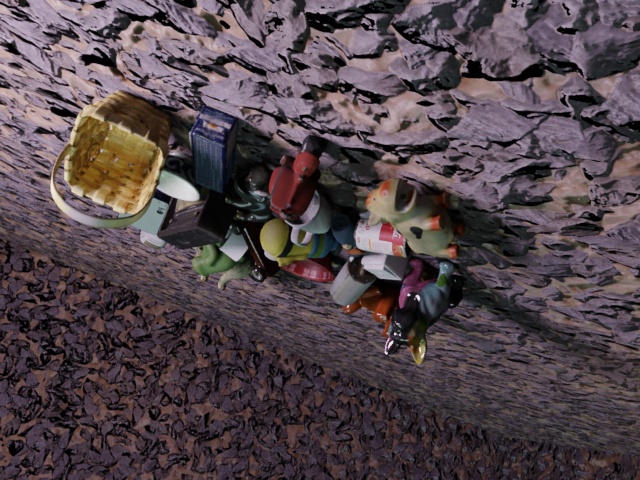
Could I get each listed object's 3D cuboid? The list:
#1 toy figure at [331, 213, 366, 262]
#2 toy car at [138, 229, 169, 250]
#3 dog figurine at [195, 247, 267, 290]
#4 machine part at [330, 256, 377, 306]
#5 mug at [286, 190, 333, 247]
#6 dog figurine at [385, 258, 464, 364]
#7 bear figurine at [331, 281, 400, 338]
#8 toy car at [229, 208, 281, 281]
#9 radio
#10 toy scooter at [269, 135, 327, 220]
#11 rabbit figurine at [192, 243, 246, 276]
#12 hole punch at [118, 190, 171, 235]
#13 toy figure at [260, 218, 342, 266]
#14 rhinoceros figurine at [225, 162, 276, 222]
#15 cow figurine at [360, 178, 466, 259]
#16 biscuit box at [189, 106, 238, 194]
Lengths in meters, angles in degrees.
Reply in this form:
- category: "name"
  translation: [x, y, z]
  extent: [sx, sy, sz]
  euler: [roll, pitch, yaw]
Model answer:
- category: "toy figure"
  translation: [0.064, -0.002, 1.080]
  extent: [0.058, 0.064, 0.154]
  euler: [26, 169, 28]
- category: "toy car"
  translation: [-0.429, -0.026, 1.438]
  extent: [0.109, 0.103, 0.162]
  euler: [28, 161, -23]
- category: "dog figurine"
  translation: [-0.237, 0.053, 1.495]
  extent: [0.191, 0.121, 0.172]
  euler: [-15, 146, 36]
- category: "machine part"
  translation: [0.078, 0.095, 1.269]
  extent: [0.079, 0.079, 0.243]
  euler: [21, 152, -3]
- category: "mug"
  translation: [-0.018, -0.039, 1.016]
  extent: [0.081, 0.109, 0.107]
  euler: [6, 170, 25]
- category: "dog figurine"
  translation: [0.215, 0.157, 1.131]
  extent: [0.109, 0.219, 0.191]
  euler: [11, 157, 33]
- category: "bear figurine"
  translation: [0.115, 0.168, 1.392]
  extent: [0.196, 0.132, 0.120]
  euler: [2, 140, 28]
- category: "toy car"
  translation: [-0.137, -0.001, 1.173]
  extent: [0.053, 0.089, 0.201]
  euler: [21, 144, 43]
- category: "radio"
  translation: [-0.263, -0.056, 1.154]
  extent: [0.073, 0.131, 0.230]
  euler: [30, 158, -30]
- category: "toy scooter"
  translation: [-0.046, -0.081, 0.879]
  extent: [0.075, 0.135, 0.184]
  euler: [22, 161, -10]
- category: "rabbit figurine"
  translation: [-0.271, 0.001, 1.347]
  extent: [0.159, 0.121, 0.170]
  euler: [2, 138, 33]
- category: "hole punch"
  translation: [-0.414, -0.091, 1.302]
  extent: [0.142, 0.092, 0.115]
  euler: [27, 128, -11]
- category: "toy figure"
  translation: [-0.037, -0.004, 1.100]
  extent: [0.180, 0.089, 0.082]
  euler: [-2, -154, -26]
- category: "rhinoceros figurine"
  translation: [-0.118, -0.086, 1.026]
  extent: [0.112, 0.073, 0.190]
  euler: [19, 160, 8]
- category: "cow figurine"
  translation: [0.151, -0.039, 0.886]
  extent: [0.127, 0.085, 0.194]
  euler: [-2, 152, 34]
- category: "biscuit box"
  translation: [-0.185, -0.151, 0.939]
  extent: [0.063, 0.059, 0.202]
  euler: [20, 160, -5]
